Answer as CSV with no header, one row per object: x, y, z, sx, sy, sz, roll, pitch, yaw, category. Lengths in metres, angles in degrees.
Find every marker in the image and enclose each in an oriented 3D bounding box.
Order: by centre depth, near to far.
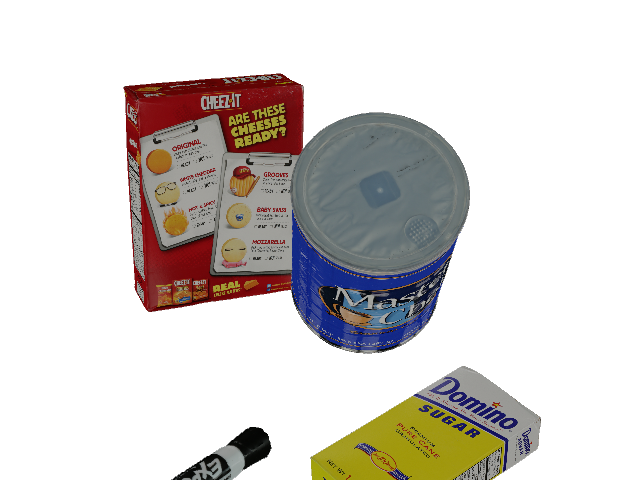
-0.063,0.123,0.540,0.020,0.020,0.120,0,14,32,marker

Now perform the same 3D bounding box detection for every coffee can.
0.032,0.000,0.668,0.103,0.103,0.140,0,-25,-1,coffee can

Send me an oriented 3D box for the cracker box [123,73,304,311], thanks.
-0.103,-0.049,1.047,0.164,0.214,0.072,-8,22,-21,cracker box

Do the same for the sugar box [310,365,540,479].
0.088,0.175,0.882,0.176,0.048,0.093,-28,42,-28,sugar box
